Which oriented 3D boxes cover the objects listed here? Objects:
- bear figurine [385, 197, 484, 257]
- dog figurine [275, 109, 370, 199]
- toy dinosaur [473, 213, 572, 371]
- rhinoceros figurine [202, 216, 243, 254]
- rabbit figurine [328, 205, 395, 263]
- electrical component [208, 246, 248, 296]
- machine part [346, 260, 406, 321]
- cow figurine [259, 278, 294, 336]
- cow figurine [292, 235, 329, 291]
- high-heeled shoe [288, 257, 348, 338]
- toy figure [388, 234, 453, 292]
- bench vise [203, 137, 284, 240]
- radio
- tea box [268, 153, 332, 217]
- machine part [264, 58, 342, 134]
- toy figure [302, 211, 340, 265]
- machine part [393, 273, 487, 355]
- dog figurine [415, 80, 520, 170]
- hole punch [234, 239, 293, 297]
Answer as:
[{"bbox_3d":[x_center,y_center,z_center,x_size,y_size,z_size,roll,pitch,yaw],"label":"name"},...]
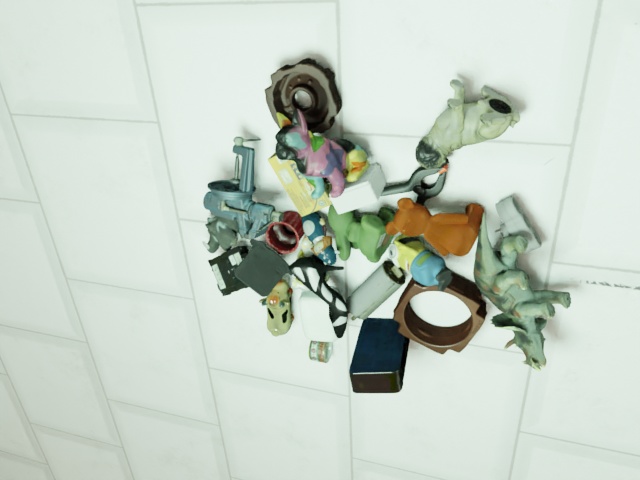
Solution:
[{"bbox_3d":[0.261,-0.039,1.231,0.196,0.132,0.120,22,124,9],"label":"bear figurine"},{"bbox_3d":[-0.004,-0.206,1.189,0.109,0.191,0.219,11,140,52],"label":"dog figurine"},{"bbox_3d":[0.429,0.107,1.240,0.404,0.131,0.192,53,142,-10],"label":"toy dinosaur"},{"bbox_3d":[-0.261,-0.036,1.466,0.112,0.073,0.190,29,124,1],"label":"rhinoceros figurine"},{"bbox_3d":[0.094,-0.030,1.330,0.170,0.121,0.159,32,133,25],"label":"rabbit figurine"},{"bbox_3d":[-0.227,0.081,1.483,0.134,0.058,0.115,-22,86,17],"label":"electrical component"},{"bbox_3d":[0.144,0.132,1.409,0.079,0.079,0.243,37,125,-3],"label":"machine part"},{"bbox_3d":[-0.119,0.187,1.508,0.086,0.127,0.194,5,123,6],"label":"cow figurine"},{"bbox_3d":[-0.018,0.064,1.435,0.098,0.068,0.167,15,127,5],"label":"cow figurine"},{"bbox_3d":[-0.004,0.157,1.402,0.145,0.086,0.248,-4,112,-3],"label":"high-heeled shoe"},{"bbox_3d":[0.240,0.051,1.279,0.180,0.089,0.082,34,126,43],"label":"toy figure"},{"bbox_3d":[-0.187,-0.128,1.319,0.224,0.129,0.240,19,112,32],"label":"bench vise"},{"bbox_3d":[0.161,0.298,1.410,0.131,0.230,0.073,-3,119,17],"label":"radio"},{"bbox_3d":[-0.039,-0.154,1.315,0.098,0.068,0.169,-19,112,29],"label":"tea box"},{"bbox_3d":[-0.037,-0.321,1.224,0.180,0.056,0.179,10,124,15],"label":"machine part"},{"bbox_3d":[-0.003,-0.003,1.351,0.058,0.154,0.064,-11,149,-22],"label":"toy figure"},{"bbox_3d":[0.304,0.178,1.370,0.201,0.087,0.201,27,123,4],"label":"machine part"},{"bbox_3d":[0.307,-0.218,1.141,0.172,0.121,0.190,25,139,9],"label":"dog figurine"},{"bbox_3d":[-0.153,0.076,1.401,0.142,0.116,0.092,40,169,-4],"label":"hole punch"}]
